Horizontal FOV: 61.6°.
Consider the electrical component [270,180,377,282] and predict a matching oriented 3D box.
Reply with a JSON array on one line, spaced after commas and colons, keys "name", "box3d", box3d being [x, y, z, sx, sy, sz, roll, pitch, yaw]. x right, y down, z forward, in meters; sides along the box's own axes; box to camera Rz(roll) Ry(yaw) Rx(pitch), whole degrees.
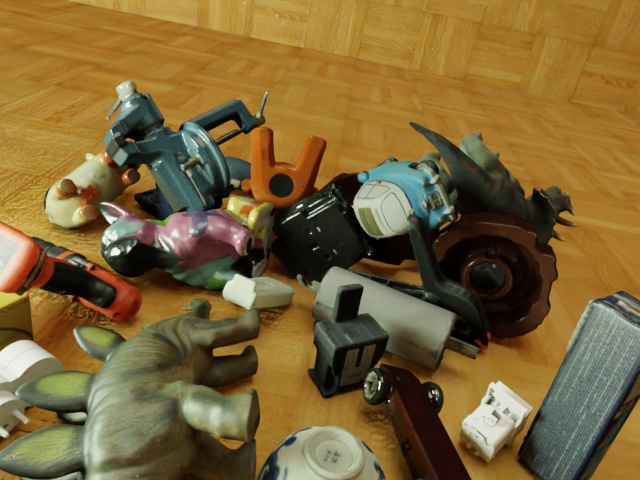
[{"name": "electrical component", "box3d": [-0.002, -0.002, 0.769, 0.114, 0.134, 0.058, 53, 22, -15]}]

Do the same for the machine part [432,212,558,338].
[{"name": "machine part", "box3d": [0.228, 0.046, 0.727, 0.179, 0.179, 0.056, 17, 26, 11]}]

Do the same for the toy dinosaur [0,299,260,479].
[{"name": "toy dinosaur", "box3d": [-0.150, 0.161, 0.459, 0.199, 0.105, 0.472, 0, 20, -5]}]

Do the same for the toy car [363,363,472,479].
[{"name": "toy car", "box3d": [0.101, 0.200, 0.522, 0.089, 0.053, 0.202, 16, 24, -24]}]

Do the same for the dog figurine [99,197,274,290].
[{"name": "dog figurine", "box3d": [-0.187, -0.004, 0.737, 0.219, 0.108, 0.191, 12, 29, 6]}]

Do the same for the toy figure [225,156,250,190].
[{"name": "toy figure", "box3d": [-0.117, -0.112, 1.004, 0.155, 0.064, 0.057, 23, -11, 11]}]

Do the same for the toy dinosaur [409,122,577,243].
[{"name": "toy dinosaur", "box3d": [0.286, -0.067, 0.883, 0.404, 0.131, 0.192, 8, 39, -47]}]

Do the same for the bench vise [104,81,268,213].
[{"name": "bench vise", "box3d": [-0.192, -0.158, 0.817, 0.240, 0.129, 0.223, -36, 89, -30]}]

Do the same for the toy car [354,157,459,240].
[{"name": "toy car", "box3d": [0.102, -0.045, 0.718, 0.103, 0.109, 0.162, -32, 17, -16]}]

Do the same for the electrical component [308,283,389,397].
[{"name": "electrical component", "box3d": [0.034, 0.110, 0.594, 0.075, 0.119, 0.048, -4, 32, -30]}]

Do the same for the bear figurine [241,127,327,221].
[{"name": "bear figurine", "box3d": [-0.063, -0.097, 0.872, 0.120, 0.131, 0.196, 8, 0, -6]}]

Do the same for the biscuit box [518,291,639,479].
[{"name": "biscuit box", "box3d": [0.260, 0.150, 0.515, 0.059, 0.202, 0.063, -8, 33, -36]}]

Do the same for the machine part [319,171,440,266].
[{"name": "machine part", "box3d": [0.101, -0.046, 0.914, 0.201, 0.087, 0.201, 13, 26, 18]}]

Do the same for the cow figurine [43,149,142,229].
[{"name": "cow figurine", "box3d": [-0.346, -0.089, 0.837, 0.127, 0.085, 0.195, -19, 28, 36]}]

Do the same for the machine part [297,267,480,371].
[{"name": "machine part", "box3d": [0.080, 0.097, 0.679, 0.243, 0.079, 0.079, 20, 30, 17]}]

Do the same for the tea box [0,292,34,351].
[{"name": "tea box", "box3d": [-0.386, 0.095, 0.521, 0.098, 0.068, 0.169, 23, 29, 20]}]

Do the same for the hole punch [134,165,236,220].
[{"name": "hole punch", "box3d": [-0.230, -0.078, 0.892, 0.116, 0.092, 0.142, 48, 36, 11]}]

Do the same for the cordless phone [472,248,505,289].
[{"name": "cordless phone", "box3d": [0.238, 0.044, 0.851, 0.184, 0.088, 0.146, 13, 27, 27]}]
